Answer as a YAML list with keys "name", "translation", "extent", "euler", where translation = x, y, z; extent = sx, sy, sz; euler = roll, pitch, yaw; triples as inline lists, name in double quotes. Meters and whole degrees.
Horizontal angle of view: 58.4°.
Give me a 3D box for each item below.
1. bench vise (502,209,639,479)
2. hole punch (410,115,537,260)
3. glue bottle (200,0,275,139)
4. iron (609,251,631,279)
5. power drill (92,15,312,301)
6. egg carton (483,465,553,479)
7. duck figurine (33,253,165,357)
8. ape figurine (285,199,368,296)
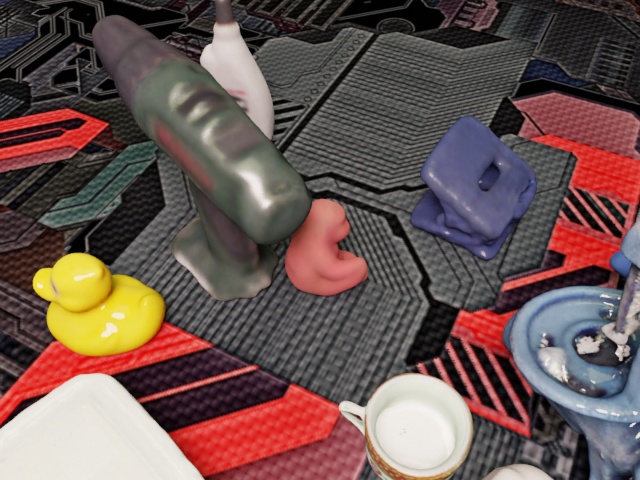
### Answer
- name: "bench vise"
  translation: [0.215, 0.084, 0.359]
  extent: [0.122, 0.220, 0.206]
  euler: [-33, 58, -23]
- name: "hole punch"
  translation: [0.154, -0.054, 0.553]
  extent: [0.101, 0.091, 0.109]
  euler: [27, 56, 21]
- name: "glue bottle"
  translation: [-0.092, -0.174, 0.600]
  extent: [0.078, 0.173, 0.037]
  euler: [3, 51, 4]
- name: "iron"
  translation: [0.354, 0.065, 0.422]
  extent: [0.257, 0.141, 0.119]
  euler: [21, 55, 17]
- name: "power drill"
  translation: [-0.098, -0.052, 0.478]
  extent: [0.076, 0.208, 0.229]
  euler: [-37, 59, -25]
- name: "egg carton"
  translation: [0.113, 0.214, 0.352]
  extent: [0.150, 0.069, 0.107]
  euler: [-34, 58, -24]
- name: "duck figurine"
  translation: [-0.187, 0.047, 0.479]
  extent: [0.104, 0.086, 0.077]
  euler: [5, 51, 5]
- name: "ape figurine"
  translation: [0.005, 0.002, 0.509]
  extent: [0.076, 0.092, 0.077]
  euler: [-12, 52, -8]
